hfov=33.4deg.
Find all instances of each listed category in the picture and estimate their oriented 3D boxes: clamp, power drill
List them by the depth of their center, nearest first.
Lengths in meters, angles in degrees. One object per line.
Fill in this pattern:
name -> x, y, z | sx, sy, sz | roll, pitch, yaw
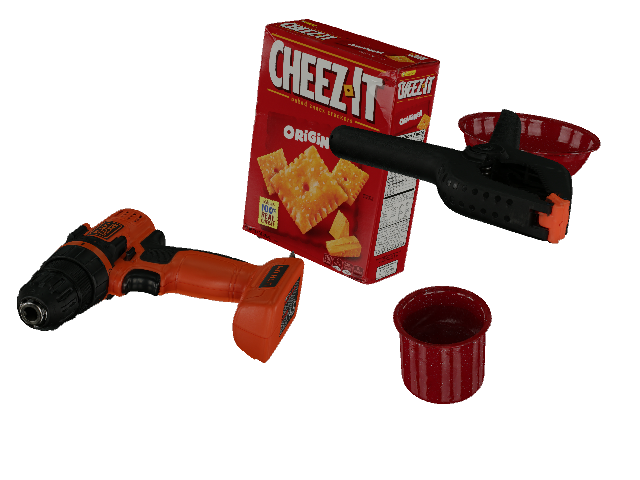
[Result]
clamp -> 0.106, -0.051, 0.769 | 0.164, 0.036, 0.210 | -6, 25, -14
power drill -> -0.117, 0.036, 0.823 | 0.188, 0.057, 0.184 | 15, 25, 10

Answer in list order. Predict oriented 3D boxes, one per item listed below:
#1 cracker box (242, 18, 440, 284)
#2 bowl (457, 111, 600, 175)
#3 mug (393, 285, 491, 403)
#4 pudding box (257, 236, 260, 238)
cracker box -> 0.013, -0.085, 1.016 | 0.164, 0.214, 0.071 | 25, 29, 34
bowl -> 0.234, -0.100, 1.221 | 0.162, 0.055, 0.162 | 5, 22, -2
mug -> 0.122, 0.097, 1.044 | 0.093, 0.081, 0.117 | 7, 37, 17
pudding box -> -0.015, -0.029, 1.217 | 0.090, 0.039, 0.113 | 9, 23, 12
